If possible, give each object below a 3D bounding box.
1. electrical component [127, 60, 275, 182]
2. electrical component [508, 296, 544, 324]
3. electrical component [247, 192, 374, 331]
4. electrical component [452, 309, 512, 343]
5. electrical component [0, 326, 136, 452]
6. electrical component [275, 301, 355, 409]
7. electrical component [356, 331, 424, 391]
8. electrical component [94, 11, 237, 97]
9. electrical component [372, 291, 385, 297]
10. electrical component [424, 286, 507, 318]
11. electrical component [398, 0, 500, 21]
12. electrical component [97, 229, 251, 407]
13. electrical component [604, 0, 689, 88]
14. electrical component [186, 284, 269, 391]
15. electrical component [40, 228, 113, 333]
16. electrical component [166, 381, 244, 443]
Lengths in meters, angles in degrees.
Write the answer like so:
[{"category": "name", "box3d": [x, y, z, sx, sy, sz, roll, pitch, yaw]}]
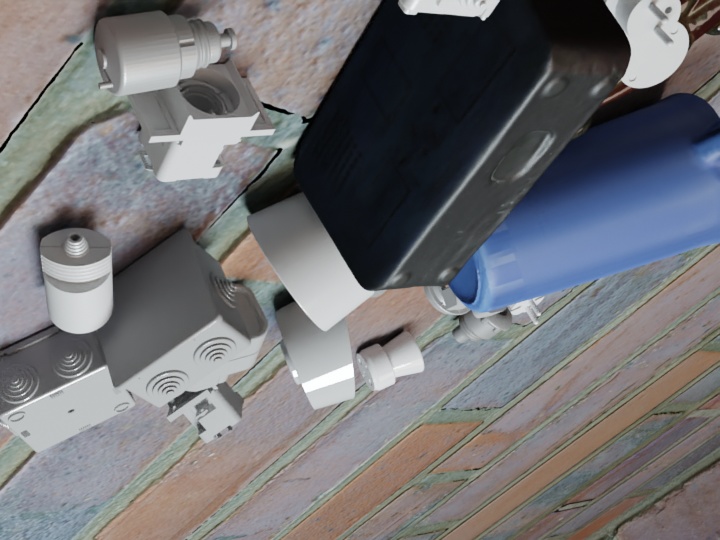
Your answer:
[{"category": "electrical component", "box3d": [-0.097, -0.085, 0.627, 0.081, 0.042, 0.063, -8, 149, -36]}, {"category": "electrical component", "box3d": [0.151, 0.017, 1.030, 0.047, 0.076, 0.065, -24, 154, -12]}, {"category": "electrical component", "box3d": [-0.036, -0.007, 0.769, 0.064, 0.099, 0.099, -32, 155, -11]}, {"category": "electrical component", "box3d": [0.121, 0.052, 1.102, 0.048, 0.048, 0.062, 1, 148, -47]}, {"category": "electrical component", "box3d": [-0.222, 0.086, 0.797, 0.100, 0.048, 0.099, -26, 154, -9]}, {"category": "electrical component", "box3d": [-0.032, 0.065, 0.907, 0.064, 0.099, 0.099, -22, 154, -2]}, {"category": "electrical component", "box3d": [0.030, 0.091, 1.074, 0.055, 0.045, 0.045, -23, 153, -14]}, {"category": "electrical component", "box3d": [-0.103, -0.116, 0.566, 0.078, 0.040, 0.040, -16, 151, -28]}, {"category": "electrical component", "box3d": [0.000, 0.000, 0.847, 0.077, 0.079, 0.044, -11, 108, -35]}, {"category": "electrical component", "box3d": [0.093, 0.007, 0.962, 0.058, 0.078, 0.057, -9, 168, -37]}, {"category": "electrical component", "box3d": [0.044, -0.174, 0.549, 0.062, 0.096, 0.061, -7, 146, -40]}, {"category": "electrical component", "box3d": [-0.131, 0.035, 0.745, 0.100, 0.099, 0.048, -34, 141, 9]}, {"category": "electrical component", "box3d": [0.178, -0.168, 0.681, 0.052, 0.073, 0.138, -28, 136, 4]}, {"category": "electrical component", "box3d": [-0.126, 0.055, 0.836, 0.095, 0.053, 0.059, -14, 150, -29]}, {"category": "electrical component", "box3d": [-0.182, 0.002, 0.693, 0.043, 0.043, 0.081, -19, 152, -23]}, {"category": "electrical component", "box3d": [-0.130, 0.105, 0.895, 0.042, 0.063, 0.081, -36, -164, 10]}]
